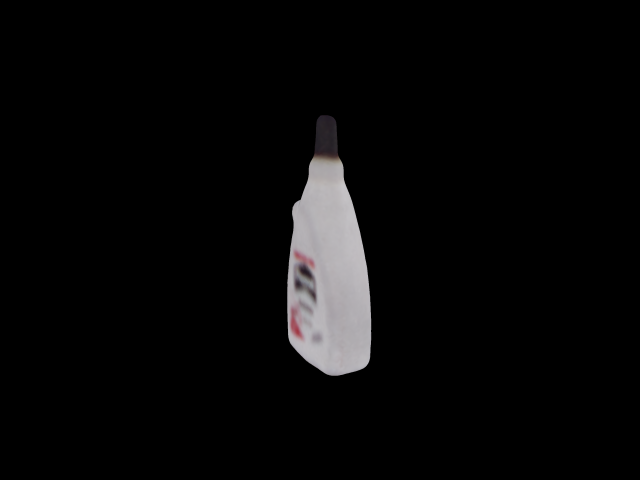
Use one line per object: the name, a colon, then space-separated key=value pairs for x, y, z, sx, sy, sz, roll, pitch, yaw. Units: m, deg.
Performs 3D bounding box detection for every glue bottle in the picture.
glue bottle: x=0.004 y=0.001 z=0.400 sx=0.037 sy=0.173 sz=0.077 roll=-8 pitch=15 yaw=-30
